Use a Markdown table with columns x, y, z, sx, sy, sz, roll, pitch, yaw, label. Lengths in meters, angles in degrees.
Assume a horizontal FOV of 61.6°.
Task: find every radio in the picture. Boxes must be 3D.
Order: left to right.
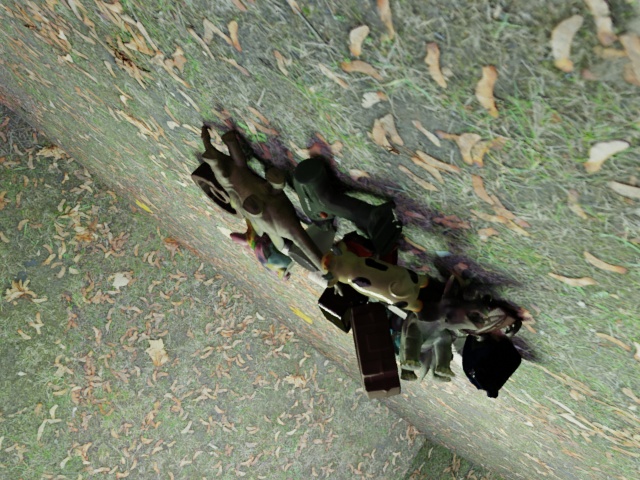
| x | y | z | sx | sy | sz | roll | pitch | yaw | label |
| --- | --- | --- | --- | --- | --- | --- | --- | --- | --- |
| 0.066 | 0.142 | 1.316 | 0.073 | 0.131 | 0.229 | 31 | 168 | 15 | radio |

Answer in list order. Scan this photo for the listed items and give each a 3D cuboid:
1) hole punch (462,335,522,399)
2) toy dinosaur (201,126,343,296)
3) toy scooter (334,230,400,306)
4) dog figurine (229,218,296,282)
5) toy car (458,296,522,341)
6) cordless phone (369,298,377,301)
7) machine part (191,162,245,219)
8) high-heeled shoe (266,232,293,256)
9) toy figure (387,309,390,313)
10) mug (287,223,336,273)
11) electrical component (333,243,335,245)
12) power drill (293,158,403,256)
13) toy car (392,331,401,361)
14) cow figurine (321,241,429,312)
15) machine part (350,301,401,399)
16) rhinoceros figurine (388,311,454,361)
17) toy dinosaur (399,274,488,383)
| x | y | z | sx | sy | sz | roll | pitch | yaw | label |
| --- | --- | --- | --- | --- | --- | --- | --- | --- | --- |
| 0.361 | 0.265 | 1.180 | 0.092 | 0.116 | 0.142 | 29 | 164 | 51 | hole punch |
| -0.111 | -0.071 | 1.120 | 0.472 | 0.105 | 0.198 | 49 | 169 | 19 | toy dinosaur |
| 0.102 | 0.037 | 1.085 | 0.184 | 0.075 | 0.135 | 35 | 132 | 26 | toy scooter |
| -0.154 | 0.014 | 1.521 | 0.219 | 0.108 | 0.191 | 36 | 170 | 10 | dog figurine |
| 0.324 | 0.164 | 1.074 | 0.089 | 0.053 | 0.202 | 39 | 165 | 1 | toy car |
| 0.114 | 0.177 | 1.510 | 0.184 | 0.089 | 0.146 | -6 | 138 | 41 | cordless phone |
| -0.257 | -0.131 | 1.418 | 0.179 | 0.056 | 0.179 | 34 | 164 | 11 | machine part |
| -0.106 | -0.050 | 1.268 | 0.249 | 0.086 | 0.145 | 42 | 171 | 12 | high-heeled shoe |
| 0.196 | 0.231 | 1.469 | 0.180 | 0.082 | 0.089 | 39 | -175 | -37 | toy figure |
| -0.008 | 0.015 | 1.229 | 0.081 | 0.107 | 0.109 | 28 | 166 | 30 | mug |
| -0.003 | -0.004 | 1.315 | 0.094 | 0.021 | 0.063 | 20 | 157 | 45 | electrical component |
| 0.049 | -0.051 | 1.003 | 0.208 | 0.086 | 0.231 | 34 | 165 | 32 | power drill |
| 0.269 | 0.264 | 1.372 | 0.161 | 0.109 | 0.103 | 21 | 144 | -12 | toy car |
| 0.086 | 0.066 | 0.970 | 0.195 | 0.085 | 0.127 | 20 | 178 | 29 | cow figurine |
| 0.126 | 0.254 | 1.230 | 0.087 | 0.201 | 0.201 | -11 | 157 | 5 | machine part |
| 0.244 | 0.223 | 1.294 | 0.191 | 0.112 | 0.073 | 35 | 163 | 34 | rhinoceros figurine |
| 0.223 | 0.190 | 1.116 | 0.131 | 0.192 | 0.404 | 10 | 161 | 3 | toy dinosaur |
